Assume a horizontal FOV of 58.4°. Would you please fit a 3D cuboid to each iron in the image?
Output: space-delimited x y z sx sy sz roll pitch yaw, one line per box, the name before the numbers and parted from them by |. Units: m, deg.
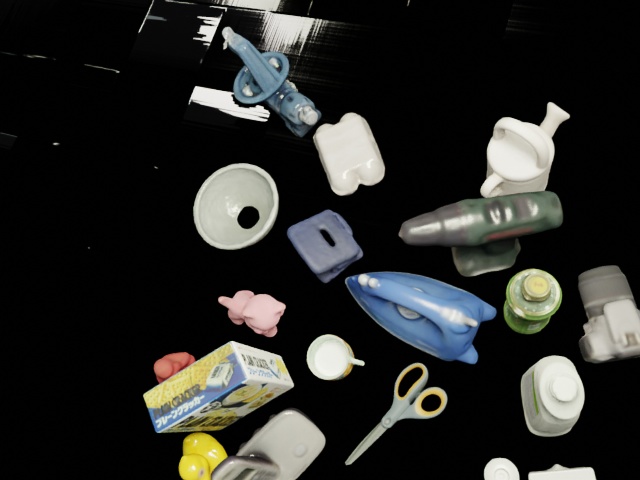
iron | 0.140 0.099 0.910 0.257 0.142 0.119 21 80 20

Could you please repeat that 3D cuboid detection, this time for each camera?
camera | 0.450 0.104 0.844 0.143 0.101 0.137 -14 70 11

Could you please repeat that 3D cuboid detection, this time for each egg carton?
egg carton | 0.054 -0.158 1.052 0.107 0.069 0.150 -24 69 8

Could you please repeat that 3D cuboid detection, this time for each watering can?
watering can | 0.319 -0.141 0.905 0.100 0.194 0.173 20 80 20

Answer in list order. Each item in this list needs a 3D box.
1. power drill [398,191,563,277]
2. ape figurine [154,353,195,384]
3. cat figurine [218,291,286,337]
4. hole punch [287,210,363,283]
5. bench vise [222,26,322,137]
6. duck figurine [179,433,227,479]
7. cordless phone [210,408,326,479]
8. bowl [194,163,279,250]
power drill | 0.245 -0.007 0.877 0.229 0.209 0.075 -15 70 11
ape figurine | -0.260 0.231 1.008 0.076 0.092 0.078 38 86 22
cat figurine | -0.115 0.122 0.987 0.127 0.118 0.067 16 78 20
hole punch | 0.009 0.004 1.003 0.101 0.091 0.108 -37 67 2
bench vise | -0.084 -0.299 1.052 0.207 0.220 0.121 23 81 21
duck figurine | -0.204 0.373 0.952 0.077 0.086 0.104 -33 68 4
cordless phone | -0.081 0.328 0.878 0.094 0.185 0.147 42 88 23
bowl | -0.146 -0.054 1.073 0.167 0.075 0.167 -4 72 14
